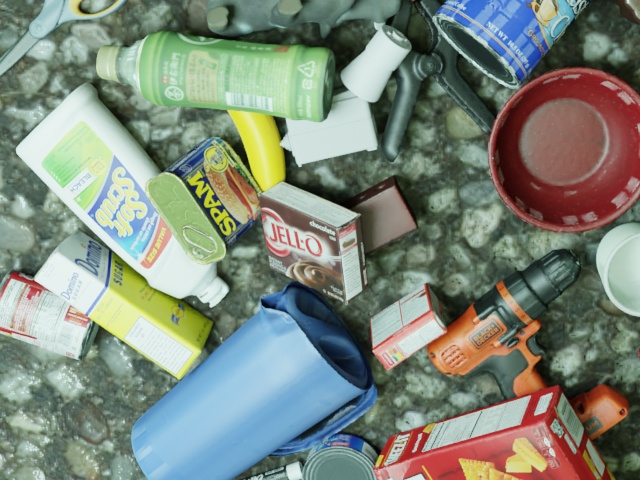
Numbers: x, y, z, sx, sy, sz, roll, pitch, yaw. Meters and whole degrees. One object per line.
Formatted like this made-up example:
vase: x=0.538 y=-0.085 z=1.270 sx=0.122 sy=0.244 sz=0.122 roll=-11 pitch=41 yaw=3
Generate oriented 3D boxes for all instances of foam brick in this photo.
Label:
foam brick: x=0.053 y=-0.022 z=1.075 sx=0.078 sy=0.053 sz=0.051 roll=-28 pitch=102 yaw=9

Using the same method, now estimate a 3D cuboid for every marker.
marker: x=-0.076 y=0.271 z=1.178 sx=0.121 sy=0.020 sz=0.020 roll=-19 pitch=103 yaw=8

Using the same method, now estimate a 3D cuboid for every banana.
banana: x=-0.082 y=-0.125 z=1.065 sx=0.070 sy=0.037 sz=0.198 roll=-31 pitch=100 yaw=34

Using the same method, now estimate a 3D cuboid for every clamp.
clamp: x=0.095 y=-0.161 z=1.034 sx=0.120 sy=0.039 sz=0.171 roll=-25 pitch=100 yaw=-15

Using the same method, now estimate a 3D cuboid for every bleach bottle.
bleach bottle: x=-0.182 y=-0.034 z=1.080 sx=0.103 sy=0.068 sz=0.250 roll=-41 pitch=102 yaw=14

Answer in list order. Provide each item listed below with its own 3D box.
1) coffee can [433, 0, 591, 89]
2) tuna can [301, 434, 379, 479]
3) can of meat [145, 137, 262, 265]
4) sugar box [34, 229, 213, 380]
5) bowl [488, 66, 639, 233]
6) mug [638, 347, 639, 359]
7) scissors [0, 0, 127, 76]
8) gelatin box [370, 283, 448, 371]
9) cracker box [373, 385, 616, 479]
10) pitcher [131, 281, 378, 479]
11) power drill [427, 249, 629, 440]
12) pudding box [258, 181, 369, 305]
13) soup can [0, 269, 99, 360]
coffee can: x=0.187 y=-0.224 z=0.973 sx=0.103 sy=0.103 sz=0.140 roll=40 pitch=92 yaw=-8
tuna can: x=0.025 y=0.254 z=1.155 sx=0.086 sy=0.033 sz=0.086 roll=3 pitch=109 yaw=9
can of meat: x=-0.109 y=-0.041 z=1.054 sx=0.058 sy=0.083 sz=0.102 roll=-19 pitch=110 yaw=45
sugar box: x=-0.196 y=0.063 z=1.090 sx=0.176 sy=0.093 sz=0.048 roll=38 pitch=103 yaw=-8
bowl: x=0.242 y=-0.091 z=1.044 sx=0.162 sy=0.055 sz=0.162 roll=1 pitch=105 yaw=3
mug: x=0.386 y=0.110 z=1.074 sx=0.081 sy=0.093 sz=0.117 roll=43 pitch=104 yaw=-3
scissors: x=-0.280 y=-0.231 z=1.054 sx=0.202 sy=0.016 sz=0.096 roll=-25 pitch=101 yaw=9
gelatin box: x=0.089 y=0.087 z=1.083 sx=0.073 sy=0.089 sz=0.030 roll=-35 pitch=103 yaw=11
cracker box: x=0.185 y=0.258 z=1.095 sx=0.214 sy=0.072 sz=0.164 roll=-25 pitch=103 yaw=34
pitcher: x=-0.068 y=0.170 z=1.102 sx=0.243 sy=0.144 sz=0.149 roll=-39 pitch=81 yaw=16
power drill: x=0.233 y=0.122 z=1.103 sx=0.185 sy=0.057 sz=0.187 roll=-39 pitch=97 yaw=16
pudding box: x=-0.007 y=0.001 z=1.048 sx=0.114 sy=0.039 sz=0.090 roll=22 pitch=135 yaw=37
soup can: x=-0.284 y=0.079 z=1.112 sx=0.102 sy=0.068 sz=0.068 roll=19 pitch=105 yaw=-3
